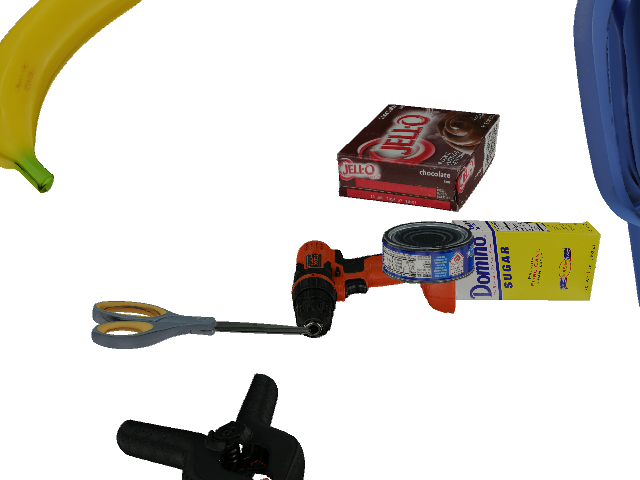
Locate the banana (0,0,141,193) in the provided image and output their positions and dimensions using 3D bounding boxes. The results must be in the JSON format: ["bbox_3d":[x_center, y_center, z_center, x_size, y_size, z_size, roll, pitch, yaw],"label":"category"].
[{"bbox_3d":[-0.157,-0.110,0.640,0.069,0.197,0.037,20,-33,-4],"label":"banana"}]

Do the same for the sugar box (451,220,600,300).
[{"bbox_3d":[0.245,0.025,1.299,0.176,0.093,0.048,-1,22,-10],"label":"sugar box"}]

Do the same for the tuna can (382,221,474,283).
[{"bbox_3d":[0.099,0.010,0.983,0.086,0.034,0.086,-2,18,1],"label":"tuna can"}]

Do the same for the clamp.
[{"bbox_3d":[-0.070,0.142,0.706,0.120,0.039,0.172,-20,18,-10],"label":"clamp"}]

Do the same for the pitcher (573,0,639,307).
[{"bbox_3d":[0.218,-0.062,0.592,0.149,0.243,0.145,-6,22,11],"label":"pitcher"}]

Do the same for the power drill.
[{"bbox_3d":[0.060,0.052,1.238,0.187,0.057,0.184,-2,28,1],"label":"power drill"}]

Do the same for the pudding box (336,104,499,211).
[{"bbox_3d":[0.073,-0.062,0.776,0.090,0.039,0.113,9,27,21],"label":"pudding box"}]

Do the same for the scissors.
[{"bbox_3d":[-0.118,0.083,0.970,0.202,0.016,0.096,8,19,11],"label":"scissors"}]
